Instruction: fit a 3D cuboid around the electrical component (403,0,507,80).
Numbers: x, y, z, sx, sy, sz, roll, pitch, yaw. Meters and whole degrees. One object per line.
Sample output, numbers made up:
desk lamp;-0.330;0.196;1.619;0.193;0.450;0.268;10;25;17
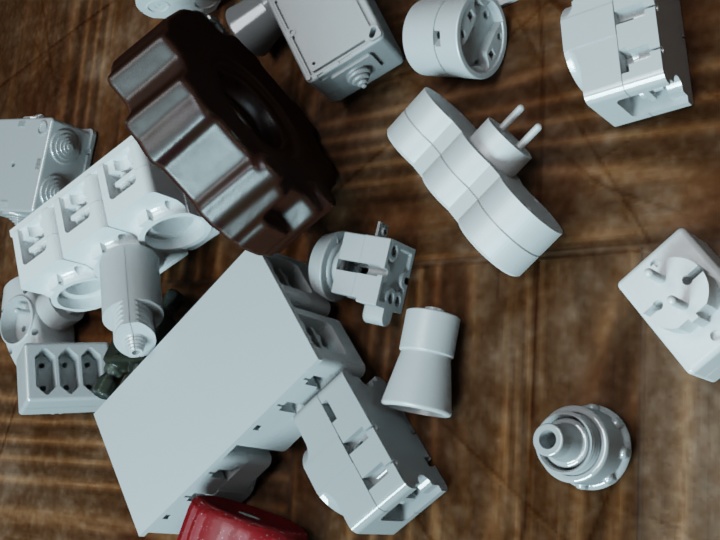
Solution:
electrical component;0.061;-0.152;0.701;0.047;0.055;0.055;8;83;41

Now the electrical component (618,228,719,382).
electrical component;0.170;0.015;0.561;0.047;0.077;0.065;-45;56;19

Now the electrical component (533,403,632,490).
electrical component;0.117;0.095;0.589;0.048;0.062;0.048;-10;72;34

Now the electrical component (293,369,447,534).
electrical component;0.003;0.117;0.676;0.056;0.050;0.089;-44;57;19

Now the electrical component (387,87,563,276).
electrical component;0.081;-0.069;0.665;0.073;0.052;0.138;-47;55;18

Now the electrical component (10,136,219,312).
electrical component;-0.183;-0.030;0.826;0.150;0.089;0.061;-31;62;27

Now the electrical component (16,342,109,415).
electrical component;-0.240;0.092;0.858;0.077;0.066;0.047;-43;52;55

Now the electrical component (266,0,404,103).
electrical component;-0.014;-0.164;0.750;0.062;0.061;0.096;-30;73;13

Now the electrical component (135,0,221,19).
electrical component;-0.146;-0.240;0.861;0.080;0.080;0.051;-20;72;31

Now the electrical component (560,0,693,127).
electrical component;0.154;-0.136;0.628;0.056;0.050;0.089;-13;70;33

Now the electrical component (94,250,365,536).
electrical component;-0.091;0.086;0.744;0.186;0.060;0.105;-45;53;20

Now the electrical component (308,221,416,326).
electrical component;0.000;0.000;0.712;0.055;0.048;0.066;10;85;30

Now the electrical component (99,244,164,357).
electrical component;-0.164;0.026;0.772;0.043;0.043;0.081;-34;49;25

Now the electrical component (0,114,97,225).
electrical component;-0.285;-0.087;0.943;0.100;0.048;0.099;5;81;37

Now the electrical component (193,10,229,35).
electrical component;-0.119;-0.157;0.826;0.058;0.078;0.057;-42;77;18

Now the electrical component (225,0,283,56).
electrical component;-0.067;-0.195;0.811;0.055;0.045;0.045;-35;60;25

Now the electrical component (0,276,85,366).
electrical component;-0.257;0.037;0.893;0.079;0.044;0.077;-34;60;25

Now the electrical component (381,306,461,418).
electrical component;0.041;0.056;0.671;0.044;0.044;0.065;2;75;37
